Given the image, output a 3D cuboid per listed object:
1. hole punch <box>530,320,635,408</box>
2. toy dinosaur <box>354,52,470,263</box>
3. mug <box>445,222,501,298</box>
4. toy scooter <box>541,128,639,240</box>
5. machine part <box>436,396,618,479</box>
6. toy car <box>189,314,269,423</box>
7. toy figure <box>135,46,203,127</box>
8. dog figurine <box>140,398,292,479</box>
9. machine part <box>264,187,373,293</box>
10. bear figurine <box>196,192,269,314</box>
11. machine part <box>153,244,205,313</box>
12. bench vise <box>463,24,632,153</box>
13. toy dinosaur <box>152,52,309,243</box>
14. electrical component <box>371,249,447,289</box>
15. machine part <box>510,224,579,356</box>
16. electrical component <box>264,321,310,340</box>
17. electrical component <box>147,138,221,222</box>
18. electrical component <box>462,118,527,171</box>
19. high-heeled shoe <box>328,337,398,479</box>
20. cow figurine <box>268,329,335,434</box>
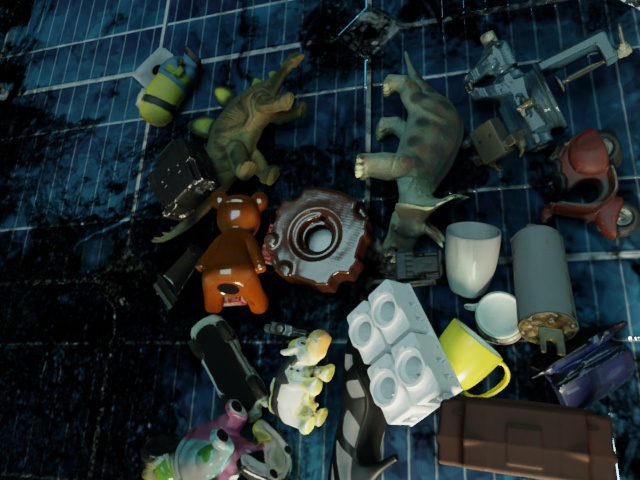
[{"bbox_3d":[0.364,0.180,0.735,0.142,0.115,0.092,-31,72,5],"label":"hole punch"},{"bbox_3d":[0.178,-0.166,0.923,0.192,0.131,0.405,16,72,10],"label":"toy dinosaur"},{"bbox_3d":[0.241,0.030,0.840,0.081,0.109,0.107,19,116,40],"label":"mug"},{"bbox_3d":[0.405,-0.084,0.836,0.135,0.075,0.184,-10,72,12],"label":"toy scooter"},{"bbox_3d":[0.257,0.255,0.689,0.201,0.201,0.087,0,68,19],"label":"machine part"},{"bbox_3d":[-0.156,0.218,0.918,0.073,0.056,0.202,-34,65,-3],"label":"toy car"},{"bbox_3d":[-0.322,-0.328,1.159,0.089,0.082,0.180,36,82,28],"label":"toy figure"},{"bbox_3d":[-0.176,0.359,0.844,0.191,0.108,0.219,44,113,-12],"label":"dog figurine"},{"bbox_3d":[-0.002,-0.003,0.879,0.179,0.056,0.179,-5,71,14],"label":"machine part"},{"bbox_3d":[-0.146,0.015,0.941,0.120,0.131,0.196,-2,51,3],"label":"bear figurine"},{"bbox_3d":[-0.262,0.064,1.006,0.139,0.039,0.084,-47,58,19],"label":"machine part"},{"bbox_3d":[0.370,-0.271,0.880,0.241,0.128,0.223,-26,72,27],"label":"bench vise"},{"bbox_3d":[-0.171,-0.175,1.046,0.199,0.105,0.471,29,85,32],"label":"toy dinosaur"},{"bbox_3d":[0.144,0.051,0.873,0.119,0.074,0.048,-6,69,20],"label":"electrical component"},{"bbox_3d":[0.319,0.061,0.775,0.079,0.079,0.243,-3,45,17],"label":"machine part"},{"bbox_3d":[-0.057,0.154,0.904,0.094,0.063,0.021,10,74,22],"label":"electrical component"},{"bbox_3d":[-0.258,-0.119,0.998,0.115,0.058,0.134,-41,59,18],"label":"electrical component"},{"bbox_3d":[0.291,-0.157,0.890,0.045,0.102,0.078,-17,74,-30],"label":"electrical component"},{"bbox_3d":[0.049,0.274,0.840,0.145,0.086,0.249,-44,40,32],"label":"high-heeled shoe"},{"bbox_3d":[-0.032,0.210,0.844,0.098,0.068,0.167,15,104,29],"label":"cow figurine"}]
